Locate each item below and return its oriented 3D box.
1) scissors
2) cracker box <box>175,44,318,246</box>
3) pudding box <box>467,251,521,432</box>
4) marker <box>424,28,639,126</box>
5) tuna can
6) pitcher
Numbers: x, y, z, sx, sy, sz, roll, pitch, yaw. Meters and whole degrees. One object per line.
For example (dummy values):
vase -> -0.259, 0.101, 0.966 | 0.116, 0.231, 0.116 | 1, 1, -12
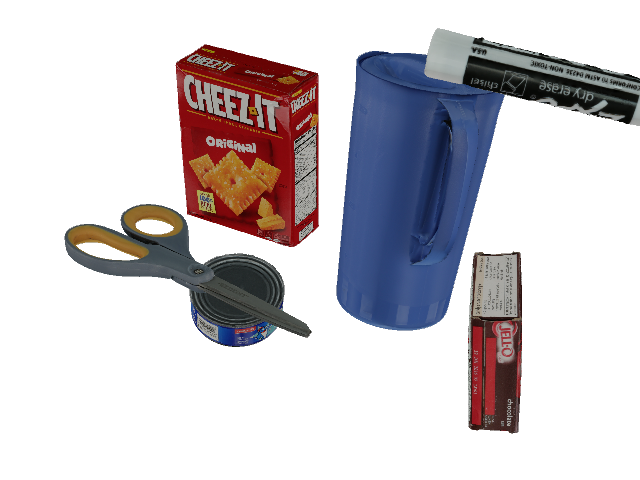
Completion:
scissors -> -0.082, 0.015, 0.743 | 0.202, 0.016, 0.096 | 15, 33, 18
cracker box -> -0.088, -0.112, 1.292 | 0.164, 0.214, 0.072 | 18, 39, 25
pudding box -> 0.126, 0.070, 0.765 | 0.039, 0.090, 0.113 | 1, 24, 7
marker -> 0.100, -0.057, 0.400 | 0.121, 0.020, 0.020 | 15, 2, 9
tuna can -> -0.076, 0.054, 0.970 | 0.086, 0.086, 0.034 | 0, -42, -4
pitcher -> 0.084, -0.040, 0.963 | 0.145, 0.243, 0.149 | 20, 27, 25
